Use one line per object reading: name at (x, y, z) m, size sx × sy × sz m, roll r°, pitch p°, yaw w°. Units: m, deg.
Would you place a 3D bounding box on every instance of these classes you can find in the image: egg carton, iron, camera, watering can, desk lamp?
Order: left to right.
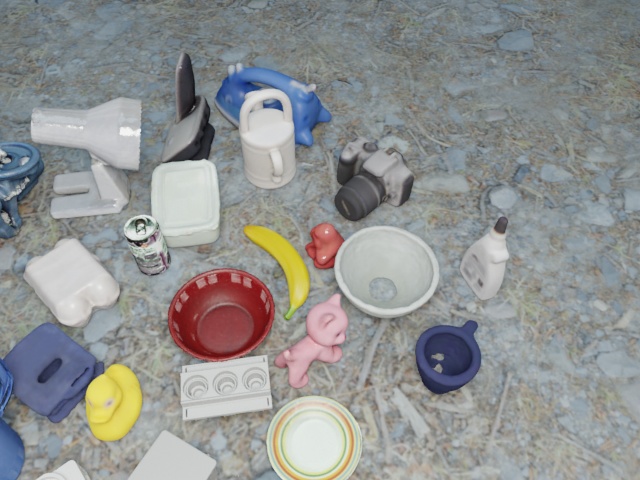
egg carton at (-0.394, 0.067, 0.914) m, size 0.150 × 0.069 × 0.107 m, roll 38°, pitch 62°, yaw 24°
desk lamp at (-0.386, -0.143, 0.978) m, size 0.203 × 0.214 × 0.118 m, roll -8°, pitch 54°, yaw -7°
iron at (-0.110, -0.286, 1.134) m, size 0.257 × 0.141 × 0.119 m, roll 23°, pitch 57°, yaw 15°
watering can at (-0.100, -0.197, 1.037) m, size 0.101 × 0.194 × 0.172 m, roll -34°, pitch 61°, yaw -23°
camera at (0.079, -0.110, 1.036) m, size 0.143 × 0.101 × 0.137 m, roll 37°, pitch 61°, yaw 23°

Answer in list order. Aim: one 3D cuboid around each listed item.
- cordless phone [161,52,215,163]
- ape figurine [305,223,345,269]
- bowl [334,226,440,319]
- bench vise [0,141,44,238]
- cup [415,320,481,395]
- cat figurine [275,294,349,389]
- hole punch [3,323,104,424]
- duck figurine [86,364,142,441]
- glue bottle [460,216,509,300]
cordless phone at (-0.258, -0.241, 1.071) m, size 0.094 × 0.185 × 0.147 m, roll 0°, pitch 54°, yaw -1°
ape figurine at (0.009, 0.003, 0.957) m, size 0.076 × 0.092 × 0.078 m, roll 11°, pitch 54°, yaw 7°
bowl at (0.105, 0.063, 0.927) m, size 0.167 × 0.075 × 0.167 m, roll 1°, pitch 54°, yaw -1°
bench vise at (-0.542, -0.120, 0.953) m, size 0.121 × 0.220 × 0.207 m, roll -8°, pitch 54°, yaw -7°
cup at (0.186, 0.174, 0.835) m, size 0.091 × 0.095 × 0.118 m, roll 34°, pitch 60°, yaw 22°
cat figurine at (-0.006, 0.142, 0.840) m, size 0.128 × 0.118 × 0.067 m, roll -35°, pitch 61°, yaw -23°
hole punch at (-0.380, 0.187, 0.814) m, size 0.101 × 0.091 × 0.109 m, roll 26°, pitch 57°, yaw 17°
duck figurine at (-0.294, 0.217, 0.797) m, size 0.077 × 0.086 × 0.104 m, roll 1°, pitch 54°, yaw -1°
glue bottle at (0.267, 0.021, 0.900) m, size 0.037 × 0.173 × 0.078 m, roll -18°, pitch 56°, yaw -14°
